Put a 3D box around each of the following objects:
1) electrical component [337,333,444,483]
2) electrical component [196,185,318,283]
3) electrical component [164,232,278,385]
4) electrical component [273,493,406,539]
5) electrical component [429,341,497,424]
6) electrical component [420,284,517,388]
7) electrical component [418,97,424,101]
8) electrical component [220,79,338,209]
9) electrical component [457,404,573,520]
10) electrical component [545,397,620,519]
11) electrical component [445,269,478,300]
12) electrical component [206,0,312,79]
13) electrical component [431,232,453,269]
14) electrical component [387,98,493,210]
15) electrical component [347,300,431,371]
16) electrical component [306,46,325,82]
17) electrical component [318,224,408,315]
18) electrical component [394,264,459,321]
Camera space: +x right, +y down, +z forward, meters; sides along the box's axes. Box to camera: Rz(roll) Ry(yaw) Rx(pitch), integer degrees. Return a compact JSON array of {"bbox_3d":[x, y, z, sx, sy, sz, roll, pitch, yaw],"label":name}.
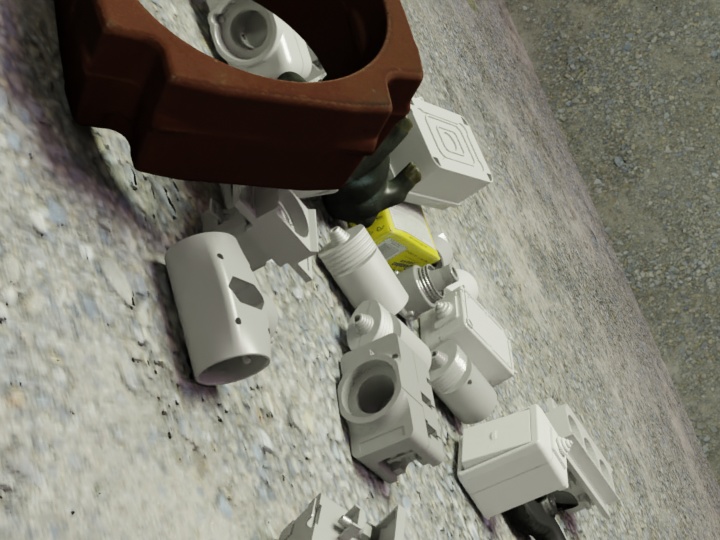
[{"bbox_3d":[0.020,0.097,0.776,0.055,0.050,0.089,46,27,-44],"label":"electrical component"},{"bbox_3d":[-0.066,-0.025,0.684,0.081,0.064,0.042,49,24,-37],"label":"electrical component"},{"bbox_3d":[-0.074,0.026,0.626,0.079,0.043,0.077,27,40,-61],"label":"electrical component"},{"bbox_3d":[-0.017,0.176,0.547,0.063,0.078,0.121,36,25,-12],"label":"electrical component"},{"bbox_3d":[0.085,0.098,0.962,0.081,0.043,0.043,50,23,-36],"label":"electrical component"},{"bbox_3d":[0.094,0.066,1.012,0.096,0.061,0.061,45,25,-27],"label":"electrical component"},{"bbox_3d":[0.045,-0.138,1.111,0.051,0.080,0.080,60,18,4],"label":"electrical component"},{"bbox_3d":[-0.064,-0.080,0.726,0.061,0.096,0.061,91,-13,-57],"label":"electrical component"},{"bbox_3d":[0.136,0.160,0.933,0.061,0.096,0.061,57,19,-18],"label":"electrical component"},{"bbox_3d":[0.224,0.208,1.162,0.121,0.063,0.078,52,22,-32],"label":"electrical component"},{"bbox_3d":[0.089,0.027,1.073,0.044,0.044,0.065,64,23,-2],"label":"electrical component"},{"bbox_3d":[-0.082,-0.191,0.858,0.059,0.054,0.095,-34,107,-71],"label":"electrical component"},{"bbox_3d":[0.069,-0.012,1.064,0.043,0.043,0.081,63,18,-3],"label":"electrical component"},{"bbox_3d":[0.061,-0.103,0.982,0.113,0.057,0.078,7,56,-55],"label":"electrical component"},{"bbox_3d":[0.018,0.056,0.835,0.081,0.043,0.043,44,27,-45],"label":"electrical component"},{"bbox_3d":[-0.048,-0.202,0.925,0.056,0.089,0.050,30,39,-60],"label":"electrical component"},{"bbox_3d":[0.000,0.000,0.861,0.081,0.043,0.043,57,20,-20],"label":"electrical component"},{"bbox_3d":[0.058,0.015,0.970,0.048,0.062,0.048,52,22,-31],"label":"electrical component"}]
